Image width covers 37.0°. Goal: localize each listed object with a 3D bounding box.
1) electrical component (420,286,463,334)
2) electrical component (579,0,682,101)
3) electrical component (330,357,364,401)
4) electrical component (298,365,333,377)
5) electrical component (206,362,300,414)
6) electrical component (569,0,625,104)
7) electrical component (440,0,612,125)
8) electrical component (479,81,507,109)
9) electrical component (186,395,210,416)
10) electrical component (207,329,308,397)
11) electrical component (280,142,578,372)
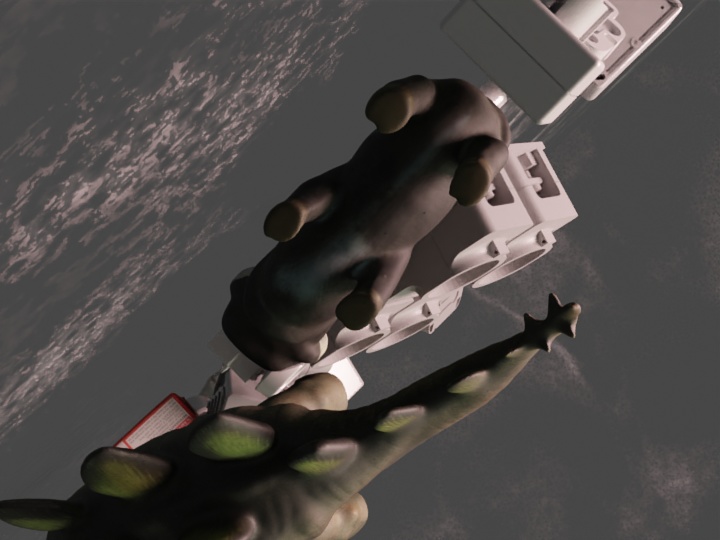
[{"bbox_3d":[0.057,-0.012,0.938,0.078,0.057,0.113,-38,143,-56],"label":"electrical component"},{"bbox_3d":[0.166,-0.165,0.753,0.096,0.061,0.061,-44,176,1],"label":"electrical component"},{"bbox_3d":[-0.072,0.121,1.041,0.109,0.056,0.109,-42,-160,-34],"label":"electrical component"},{"bbox_3d":[-0.060,0.054,0.810,0.074,0.052,0.138,0,153,-19],"label":"electrical component"},{"bbox_3d":[-0.069,0.124,0.785,0.048,0.100,0.099,-110,-143,-67],"label":"electrical component"},{"bbox_3d":[0.119,-0.134,0.655,0.078,0.058,0.057,-39,170,-48],"label":"electrical component"},{"bbox_3d":[0.089,-0.116,0.493,0.076,0.065,0.047,-46,175,17],"label":"electrical component"},{"bbox_3d":[0.063,-0.089,0.653,0.062,0.043,0.043,-44,176,-17],"label":"electrical component"},{"bbox_3d":[-0.119,0.127,0.849,0.040,0.040,0.078,-43,-154,-13],"label":"electrical component"},{"bbox_3d":[-0.064,0.053,0.729,0.066,0.055,0.048,-45,176,14],"label":"electrical component"},{"bbox_3d":[0.030,-0.003,0.664,0.186,0.060,0.105,-35,166,37],"label":"electrical component"}]
